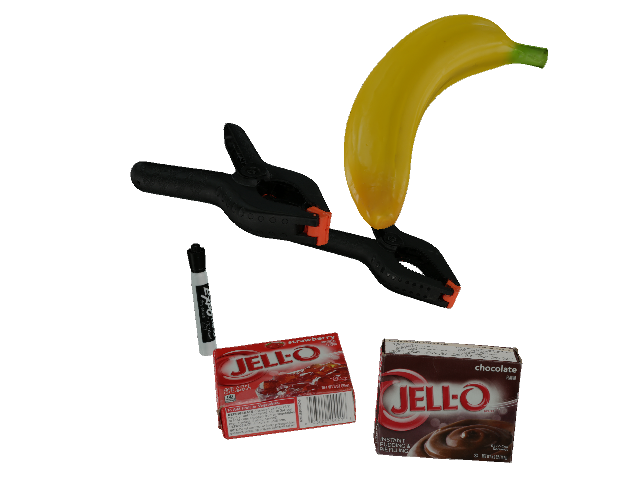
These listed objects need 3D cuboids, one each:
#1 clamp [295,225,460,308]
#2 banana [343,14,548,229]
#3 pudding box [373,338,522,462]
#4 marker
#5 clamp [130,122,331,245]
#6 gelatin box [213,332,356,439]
[{"bbox_3d":[0.068,0.012,1.244,0.164,0.036,0.210,-23,53,-40],"label":"clamp"},{"bbox_3d":[0.057,-0.079,0.585,0.070,0.037,0.197,27,48,21],"label":"banana"},{"bbox_3d":[0.102,0.129,0.865,0.113,0.090,0.039,2,19,1],"label":"pudding box"},{"bbox_3d":[-0.124,0.062,1.112,0.020,0.121,0.020,-4,18,1],"label":"marker"},{"bbox_3d":[-0.068,-0.041,0.860,0.120,0.039,0.172,-28,43,-30],"label":"clamp"},{"bbox_3d":[-0.026,0.095,0.711,0.089,0.030,0.073,-7,25,-5],"label":"gelatin box"}]
